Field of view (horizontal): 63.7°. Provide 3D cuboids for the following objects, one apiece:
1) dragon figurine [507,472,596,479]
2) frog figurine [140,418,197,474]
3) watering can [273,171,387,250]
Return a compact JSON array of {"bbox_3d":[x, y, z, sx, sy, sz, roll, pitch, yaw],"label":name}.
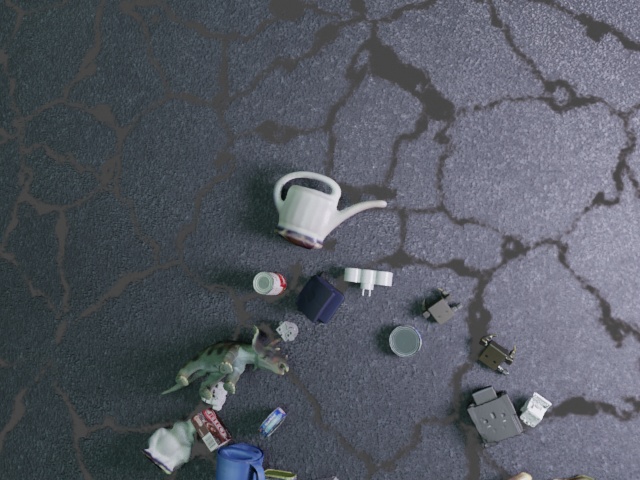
[{"bbox_3d":[0.619,0.687,1.210,0.411,0.121,0.245,21,80,10],"label":"dragon figurine"},{"bbox_3d":[-0.437,0.607,1.551,0.138,0.120,0.162,22,53,27],"label":"frog figurine"},{"bbox_3d":[0.005,-0.076,1.516,0.349,0.103,0.225,19,88,19],"label":"watering can"}]
